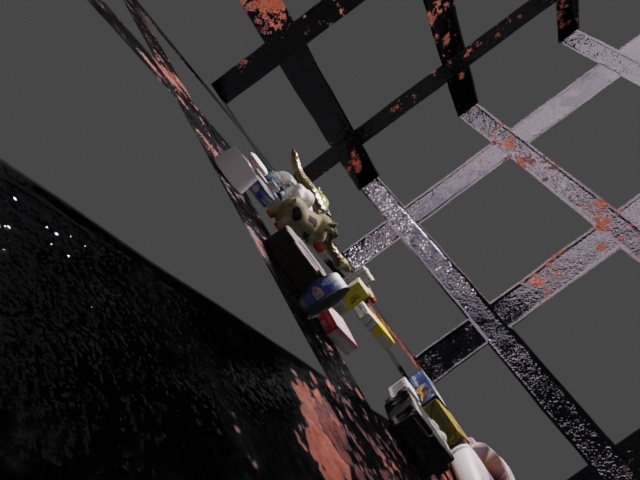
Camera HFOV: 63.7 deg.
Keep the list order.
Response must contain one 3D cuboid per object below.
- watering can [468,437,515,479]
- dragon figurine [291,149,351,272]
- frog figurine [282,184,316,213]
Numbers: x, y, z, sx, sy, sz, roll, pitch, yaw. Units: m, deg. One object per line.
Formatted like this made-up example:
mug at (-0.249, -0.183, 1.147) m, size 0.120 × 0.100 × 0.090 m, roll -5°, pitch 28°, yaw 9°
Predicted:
watering can at (0.535, 0.728, 1.508) m, size 0.104 × 0.354 × 0.220 m, roll -37°, pitch -41°, yaw 3°
dragon figurine at (0.005, -0.080, 1.595) m, size 0.123 × 0.405 × 0.245 m, roll -26°, pitch 19°, yaw -13°
frog figurine at (-0.065, -0.087, 1.437) m, size 0.122 × 0.139 × 0.158 m, roll -13°, pitch -12°, yaw 10°
